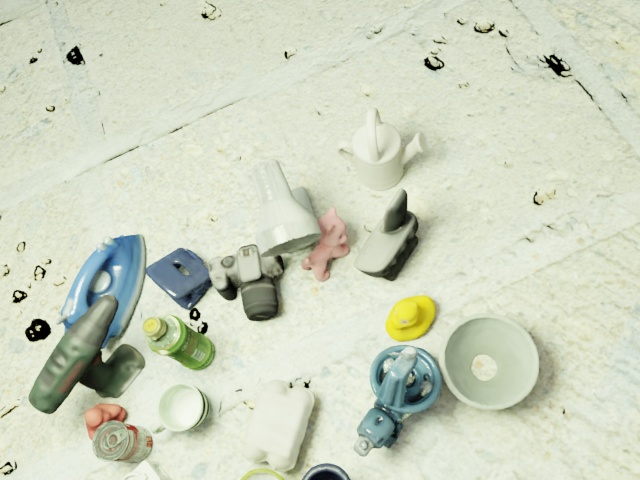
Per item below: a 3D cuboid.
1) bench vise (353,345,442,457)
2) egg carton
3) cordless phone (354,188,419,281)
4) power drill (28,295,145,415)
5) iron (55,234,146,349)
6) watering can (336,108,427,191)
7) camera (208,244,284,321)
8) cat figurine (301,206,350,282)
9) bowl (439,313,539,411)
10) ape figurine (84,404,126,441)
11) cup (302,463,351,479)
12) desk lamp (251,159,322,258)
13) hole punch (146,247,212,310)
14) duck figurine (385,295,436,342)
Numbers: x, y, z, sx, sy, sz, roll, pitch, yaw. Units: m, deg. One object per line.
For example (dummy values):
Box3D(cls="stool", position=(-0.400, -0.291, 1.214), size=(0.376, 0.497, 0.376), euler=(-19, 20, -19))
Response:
Box3D(cls="bench vise", position=(0.130, 0.259, 0.935), size=(0.121, 0.220, 0.207), euler=(12, 70, 15))
Box3D(cls="egg carton", position=(-0.074, 0.330, 1.025), size=(0.107, 0.069, 0.150), euler=(12, 70, 15))
Box3D(cls="cordless phone", position=(0.121, -0.013, 1.072), size=(0.094, 0.185, 0.148), euler=(25, 74, 19))
Box3D(cls="power drill", position=(-0.414, 0.219, 1.057), size=(0.075, 0.209, 0.230), euler=(32, 76, 21))
Box3D(cls="iron", position=(-0.443, 0.079, 1.158), size=(0.118, 0.142, 0.258), euler=(12, 70, 15))
Box3D(cls="watering can", position=(0.121, -0.189, 1.142), size=(0.173, 0.194, 0.101), euler=(-18, 65, 2))
Box3D(cls="camera", position=(-0.141, 0.088, 1.123), size=(0.143, 0.101, 0.136), euler=(-14, 65, 4))
Box3D(cls="cat figurine", position=(0.010, 0.004, 1.122), size=(0.067, 0.118, 0.128), euler=(32, 76, 21))
Box3D(cls="bowl", position=(0.292, 0.217, 1.004), size=(0.167, 0.075, 0.167), euler=(-4, 67, 9))
Box3D(cls="ape figurine", position=(-0.408, 0.336, 1.069), size=(0.078, 0.092, 0.076), euler=(-39, 66, -7))
Box3D(cls="cup", position=(0.009, 0.433, 0.952), size=(0.091, 0.095, 0.118), euler=(36, 77, 22))
Box3D(cls="desk lamp", position=(-0.070, -0.048, 1.106), size=(0.118, 0.214, 0.203), euler=(-20, 65, 2))
Box3D(cls="hole punch", position=(-0.281, 0.069, 1.161), size=(0.108, 0.091, 0.101), euler=(37, 78, 22))
Box3D(cls="duck figurine", position=(0.165, 0.136, 1.055), size=(0.104, 0.086, 0.077), euler=(-35, 66, -6))
